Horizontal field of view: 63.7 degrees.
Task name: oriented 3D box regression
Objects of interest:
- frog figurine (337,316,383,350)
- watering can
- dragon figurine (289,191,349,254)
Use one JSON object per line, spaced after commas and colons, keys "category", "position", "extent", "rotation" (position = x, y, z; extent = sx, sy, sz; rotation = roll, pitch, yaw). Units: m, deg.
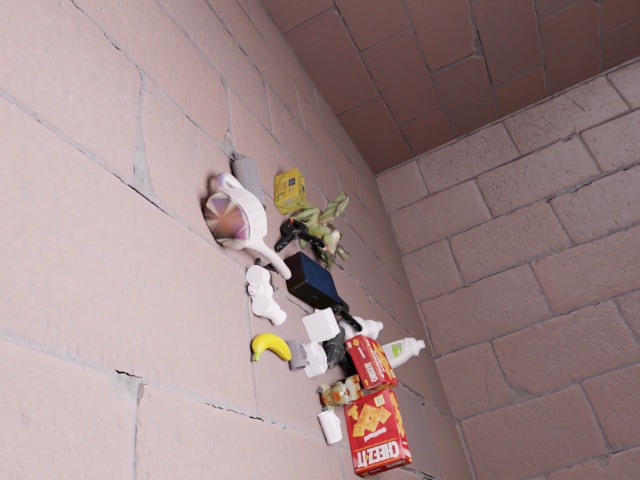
{"category": "frog figurine", "position": [0.143, 0.322, 1.859], "extent": [0.122, 0.158, 0.139], "rotation": [63, 15, -7]}
{"category": "watering can", "position": [-0.189, -0.027, 1.371], "extent": [0.347, 0.103, 0.226], "rotation": [60, 17, -2]}
{"category": "dragon figurine", "position": [0.006, -0.095, 1.883], "extent": [0.120, 0.241, 0.421], "rotation": [49, 25, -37]}
